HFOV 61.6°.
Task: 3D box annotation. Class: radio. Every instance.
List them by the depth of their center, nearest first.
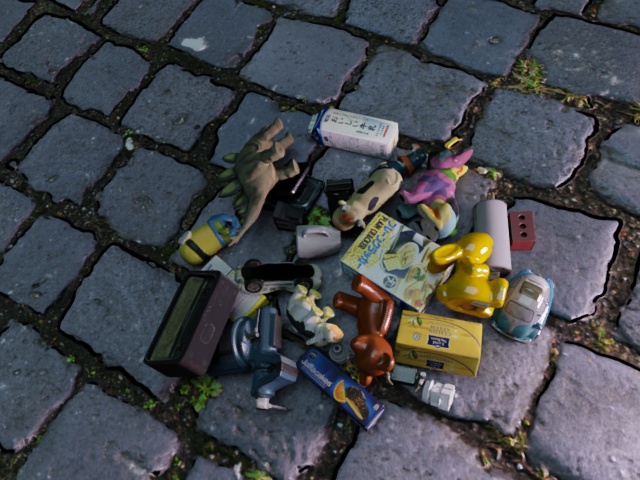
[{"bbox_3d":[-0.271,0.177,1.157,0.131,0.073,0.229,-7,52,38],"label":"radio"}]

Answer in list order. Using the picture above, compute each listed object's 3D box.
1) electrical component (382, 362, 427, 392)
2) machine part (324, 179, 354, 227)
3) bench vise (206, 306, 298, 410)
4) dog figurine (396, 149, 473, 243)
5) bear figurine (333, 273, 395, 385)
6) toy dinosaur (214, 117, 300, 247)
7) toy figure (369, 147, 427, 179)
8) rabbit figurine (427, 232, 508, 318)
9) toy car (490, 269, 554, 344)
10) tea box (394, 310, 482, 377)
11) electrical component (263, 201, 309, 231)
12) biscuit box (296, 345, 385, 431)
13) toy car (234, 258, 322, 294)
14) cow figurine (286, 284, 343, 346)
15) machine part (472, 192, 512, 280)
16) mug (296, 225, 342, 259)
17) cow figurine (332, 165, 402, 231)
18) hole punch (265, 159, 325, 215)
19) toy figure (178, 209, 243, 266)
[{"bbox_3d":[0.181,0.277,1.131,0.102,0.045,0.078,15,69,16],"label":"electrical component"},{"bbox_3d":[0.049,-0.094,1.343,0.084,0.039,0.139,1,63,4],"label":"machine part"},{"bbox_3d":[-0.163,0.261,1.163,0.241,0.128,0.223,-14,70,25],"label":"bench vise"},{"bbox_3d":[0.298,-0.119,1.277,0.219,0.108,0.192,-39,63,-13],"label":"dog figurine"},{"bbox_3d":[0.093,0.191,1.131,0.132,0.120,0.196,29,46,-15],"label":"bear figurine"},{"bbox_3d":[-0.155,-0.162,1.314,0.199,0.105,0.472,-28,33,18],"label":"toy dinosaur"},{"bbox_3d":[0.197,-0.179,1.349,0.154,0.064,0.058,-28,25,-10],"label":"toy figure"},{"bbox_3d":[0.308,0.062,1.126,0.163,0.121,0.173,11,70,12],"label":"rabbit figurine"},{"bbox_3d":[0.436,0.129,1.131,0.109,0.102,0.161,30,74,20],"label":"toy car"},{"bbox_3d":[0.246,0.214,1.122,0.170,0.068,0.098,8,39,11],"label":"tea box"},{"bbox_3d":[-0.091,-0.059,1.328,0.119,0.074,0.048,13,66,11],"label":"electrical component"},{"bbox_3d":[0.040,0.309,1.131,0.203,0.059,0.063,36,75,24],"label":"biscuit box"},{"bbox_3d":[-0.096,0.085,1.244,0.202,0.056,0.073,-1,48,-8],"label":"toy car"},{"bbox_3d":[-0.018,0.182,1.174,0.098,0.068,0.168,-56,41,16],"label":"cow figurine"},{"bbox_3d":[0.389,-0.002,1.217,0.079,0.079,0.243,0,63,10],"label":"machine part"},{"bbox_3d":[-0.003,-0.004,1.273,0.107,0.109,0.081,-4,59,-7],"label":"mug"},{"bbox_3d":[0.110,-0.093,1.259,0.195,0.127,0.085,-41,92,4],"label":"cow figurine"},{"bbox_3d":[-0.062,-0.131,1.364,0.116,0.092,0.142,10,65,46],"label":"hole punch"},{"bbox_3d":[-0.266,-0.008,1.329,0.180,0.082,0.089,-29,64,-9],"label":"toy figure"}]
